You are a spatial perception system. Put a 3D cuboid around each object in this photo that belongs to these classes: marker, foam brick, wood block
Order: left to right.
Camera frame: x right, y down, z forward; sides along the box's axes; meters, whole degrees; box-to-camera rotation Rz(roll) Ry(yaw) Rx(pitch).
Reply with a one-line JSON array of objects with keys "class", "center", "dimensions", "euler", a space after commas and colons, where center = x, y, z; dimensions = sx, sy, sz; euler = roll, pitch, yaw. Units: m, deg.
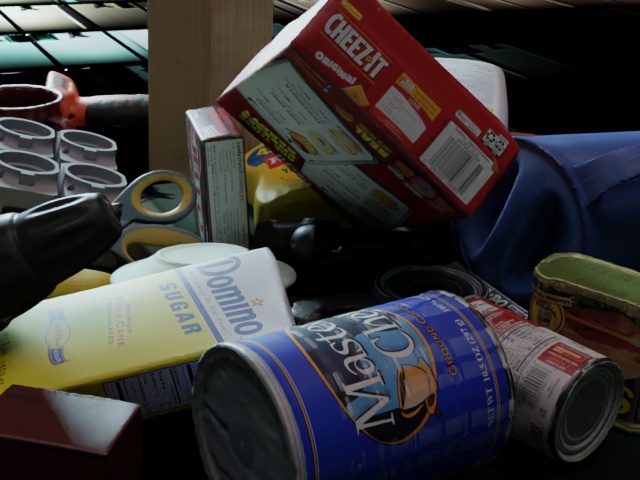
[{"class": "foam brick", "center": [-0.137, 0.114, 0.557], "dimensions": [0.078, 0.051, 0.053], "euler": [7, 22, 11]}, {"class": "wood block", "center": [-0.107, -0.164, 1.043], "dimensions": [0.091, 0.206, 0.090], "euler": [19, 27, 35]}, {"class": "marker", "center": [0.129, 0.047, 0.792], "dimensions": [0.020, 0.020, 0.121], "euler": [-9, 28, -27]}]

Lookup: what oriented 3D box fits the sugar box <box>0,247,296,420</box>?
[{"class": "sugar box", "center": [-0.103, 0.062, 0.636], "dimensions": [0.176, 0.048, 0.093], "euler": [-16, 35, -3]}]

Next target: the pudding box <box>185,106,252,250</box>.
[{"class": "pudding box", "center": [-0.083, -0.044, 0.872], "dimensions": [0.039, 0.113, 0.090], "euler": [-9, 23, -11]}]

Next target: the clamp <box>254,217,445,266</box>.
[{"class": "clamp", "center": [-0.005, 0.001, 0.796], "dimensions": [0.120, 0.039, 0.172], "euler": [10, -6, -39]}]

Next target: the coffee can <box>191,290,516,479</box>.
[{"class": "coffee can", "center": [0.017, 0.090, 0.567], "dimensions": [0.140, 0.103, 0.103], "euler": [-12, 26, -32]}]

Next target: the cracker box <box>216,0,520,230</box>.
[{"class": "cracker box", "center": [0.027, -0.087, 0.776], "dimensions": [0.072, 0.164, 0.214], "euler": [-50, 12, -13]}]

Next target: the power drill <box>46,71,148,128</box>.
[{"class": "power drill", "center": [-0.217, -0.159, 1.220], "dimensions": [0.187, 0.057, 0.184], "euler": [-1, 22, -9]}]

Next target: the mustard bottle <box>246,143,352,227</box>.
[{"class": "mustard bottle", "center": [-0.025, -0.052, 0.974], "dimensions": [0.096, 0.058, 0.192], "euler": [-5, 23, -13]}]

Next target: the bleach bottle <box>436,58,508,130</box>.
[{"class": "bleach bottle", "center": [0.117, -0.101, 0.960], "dimensions": [0.102, 0.068, 0.250], "euler": [4, 24, 9]}]

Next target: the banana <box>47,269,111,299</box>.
[{"class": "banana", "center": [-0.233, 0.025, 0.788], "dimensions": [0.198, 0.037, 0.069], "euler": [12, 24, 22]}]

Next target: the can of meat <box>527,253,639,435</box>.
[{"class": "can of meat", "center": [0.180, 0.063, 0.678], "dimensions": [0.102, 0.084, 0.057], "euler": [20, 27, 36]}]

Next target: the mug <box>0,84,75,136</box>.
[{"class": "mug", "center": [-0.281, -0.097, 1.025], "dimensions": [0.117, 0.081, 0.093], "euler": [11, 24, 21]}]

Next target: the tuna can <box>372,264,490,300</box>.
[{"class": "tuna can", "center": [0.079, 0.047, 0.771], "dimensions": [0.086, 0.034, 0.086], "euler": [2, 21, -1]}]

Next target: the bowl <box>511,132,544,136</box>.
[{"class": "bowl", "center": [0.187, -0.055, 1.011], "dimensions": [0.162, 0.055, 0.162], "euler": [2, 22, -1]}]

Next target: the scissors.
[{"class": "scissors", "center": [-0.178, -0.023, 0.813], "dimensions": [0.201, 0.096, 0.016], "euler": [16, -17, -18]}]

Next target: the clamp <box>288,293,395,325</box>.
[{"class": "clamp", "center": [-0.017, 0.065, 0.706], "dimensions": [0.210, 0.036, 0.164], "euler": [5, 23, 21]}]

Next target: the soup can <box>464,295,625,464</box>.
[{"class": "soup can", "center": [0.121, 0.083, 0.644], "dimensions": [0.068, 0.068, 0.102], "euler": [-15, 28, -38]}]

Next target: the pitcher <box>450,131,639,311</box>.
[{"class": "pitcher", "center": [0.237, -0.031, 0.851], "dimensions": [0.242, 0.145, 0.149], "euler": [-11, 26, -37]}]
